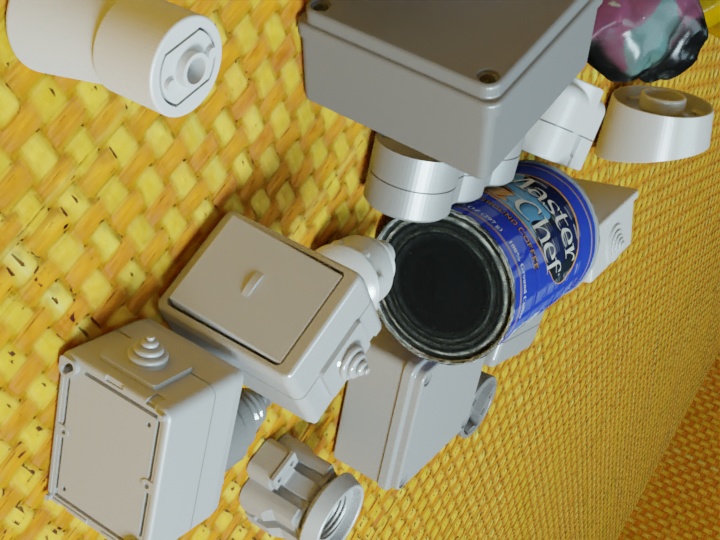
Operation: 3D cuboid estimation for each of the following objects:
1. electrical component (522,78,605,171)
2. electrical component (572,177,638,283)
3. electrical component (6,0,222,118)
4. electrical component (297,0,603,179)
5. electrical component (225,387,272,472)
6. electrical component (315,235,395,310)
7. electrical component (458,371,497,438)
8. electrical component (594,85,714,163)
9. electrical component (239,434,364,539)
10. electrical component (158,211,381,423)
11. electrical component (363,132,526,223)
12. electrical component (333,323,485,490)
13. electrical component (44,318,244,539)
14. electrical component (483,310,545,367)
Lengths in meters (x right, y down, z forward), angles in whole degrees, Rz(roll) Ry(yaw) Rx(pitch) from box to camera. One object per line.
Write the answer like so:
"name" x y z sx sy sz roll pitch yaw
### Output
"electrical component" 0.137 -0.111 0.774 0.095 0.054 0.059 1 113 -64
"electrical component" 0.160 -0.034 0.844 0.100 0.100 0.048 -35 130 -47
"electrical component" -0.079 -0.077 0.360 0.044 0.065 0.044 -45 150 -36
"electrical component" 0.044 -0.112 0.521 0.108 0.109 0.056 -48 154 -32
"electrical component" -0.074 0.083 0.560 0.078 0.040 0.040 -32 141 -49
"electrical component" 0.000 0.000 0.623 0.062 0.048 0.048 -37 145 -57
"electrical component" 0.077 0.101 0.870 0.055 0.047 0.055 -45 149 -36
"electrical component" 0.266 -0.128 0.969 0.099 0.099 0.064 -32 135 -50
"electrical component" -0.035 0.145 0.678 0.058 0.057 0.078 -51 153 -26
"electrical component" -0.037 0.023 0.505 0.061 0.096 0.061 -55 154 -19
"electrical component" 0.057 -0.083 0.643 0.138 0.052 0.073 -29 138 -52
"electrical component" 0.039 0.082 0.764 0.109 0.056 0.108 -32 141 -49
"electrical component" -0.093 0.067 0.479 0.061 0.062 0.096 -27 137 -54
"electrical component" 0.103 0.034 0.838 0.096 0.062 0.061 -16 128 -58
